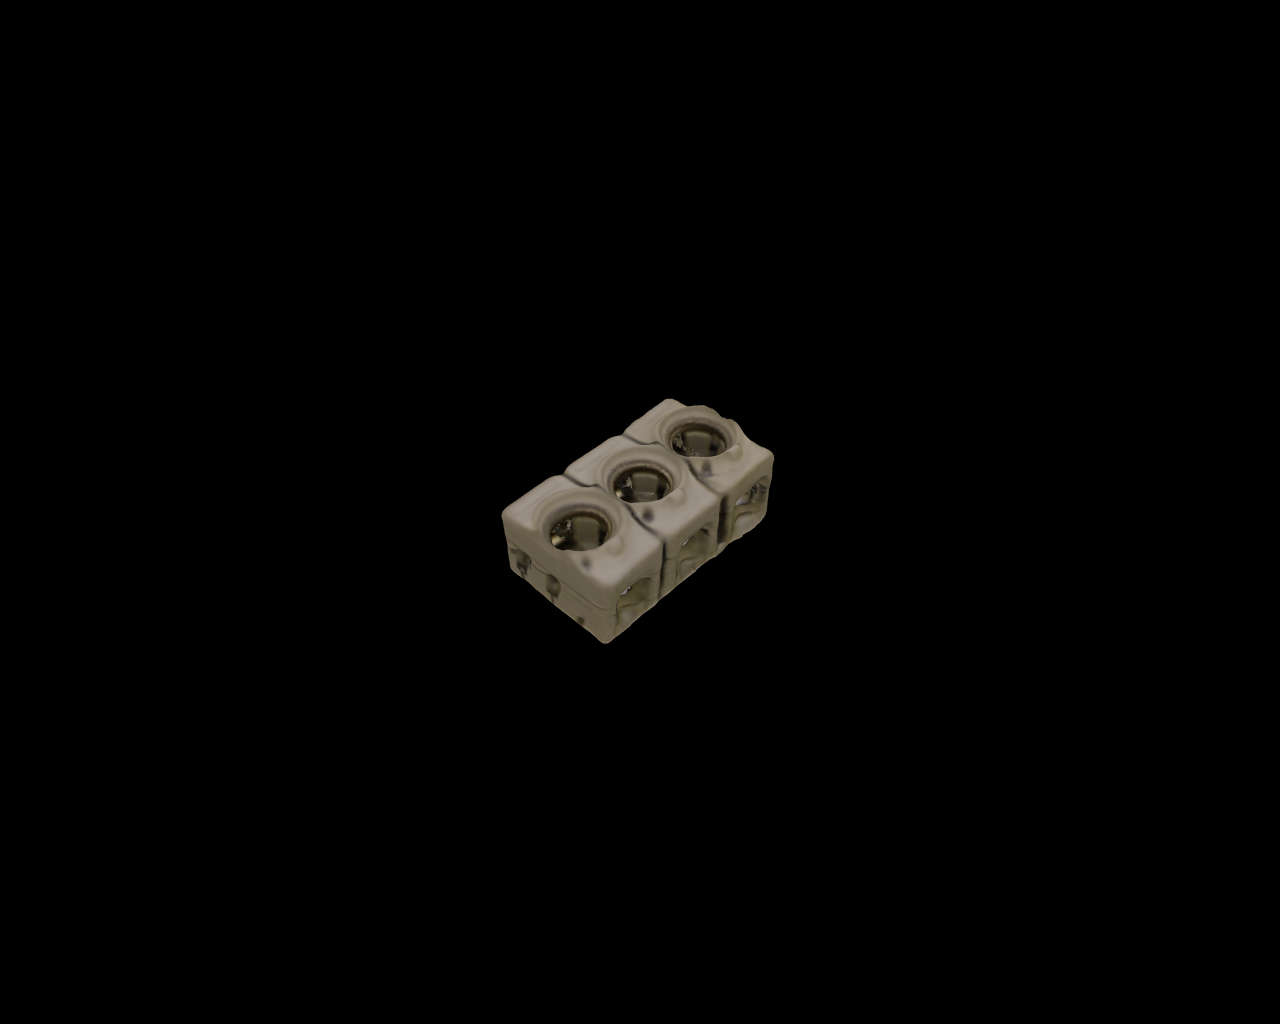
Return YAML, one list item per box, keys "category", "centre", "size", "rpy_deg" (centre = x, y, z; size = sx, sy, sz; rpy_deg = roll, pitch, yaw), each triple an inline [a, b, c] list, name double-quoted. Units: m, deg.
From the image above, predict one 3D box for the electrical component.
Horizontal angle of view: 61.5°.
- category: "electrical component"
  centre: [0.001, -0.003, 0.650]
  size: [0.089, 0.061, 0.150]
  rpy_deg: [33, 54, 29]
